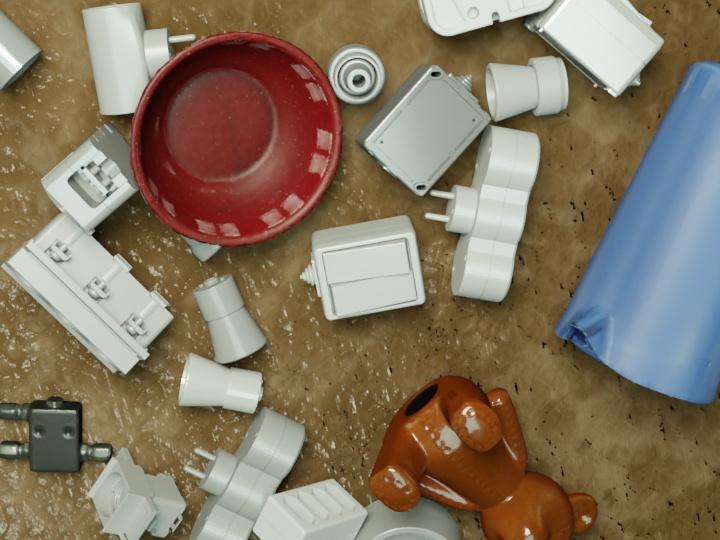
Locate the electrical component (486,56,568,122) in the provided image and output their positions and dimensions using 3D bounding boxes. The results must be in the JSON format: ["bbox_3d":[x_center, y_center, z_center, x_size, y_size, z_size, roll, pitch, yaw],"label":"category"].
[{"bbox_3d":[0.128,-0.139,0.825,0.055,0.045,0.045,-7,107,-2],"label":"electrical component"}]

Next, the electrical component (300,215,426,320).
[{"bbox_3d":[0.000,0.000,0.852,0.096,0.061,0.061,-10,107,0],"label":"electrical component"}]

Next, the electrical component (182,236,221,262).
[{"bbox_3d":[-0.125,-0.036,0.845,0.040,0.040,0.046,-42,99,9],"label":"electrical component"}]

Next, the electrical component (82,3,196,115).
[{"bbox_3d":[-0.161,-0.160,0.802,0.079,0.044,0.077,-7,107,-1],"label":"electrical component"}]

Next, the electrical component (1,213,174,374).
[{"bbox_3d":[-0.210,0.017,0.839,0.121,0.079,0.063,47,70,-15],"label":"electrical component"}]

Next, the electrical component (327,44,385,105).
[{"bbox_3d":[-0.002,-0.145,0.806,0.043,0.062,0.043,-1,107,-3],"label":"electrical component"}]

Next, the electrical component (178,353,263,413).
[{"bbox_3d":[-0.113,0.096,0.885,0.065,0.044,0.044,13,106,-12],"label":"electrical component"}]

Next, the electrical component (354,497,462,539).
[{"bbox_3d":[0.039,0.257,0.932,0.108,0.060,0.108,-1,107,-3],"label":"electrical component"}]

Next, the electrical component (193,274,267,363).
[{"bbox_3d":[-0.108,0.037,0.868,0.044,0.044,0.065,-22,102,3],"label":"electrical component"}]

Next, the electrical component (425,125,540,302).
[{"bbox_3d":[0.089,-0.046,0.847,0.074,0.052,0.138,9,106,-6],"label":"electrical component"}]

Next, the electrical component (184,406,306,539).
[{"bbox_3d":[-0.110,0.173,0.902,0.074,0.052,0.138,28,103,-11],"label":"electrical component"}]

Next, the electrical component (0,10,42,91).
[{"bbox_3d":[-0.280,-0.176,0.790,0.043,0.043,0.081,-42,105,9],"label":"electrical component"}]

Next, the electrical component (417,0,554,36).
[{"bbox_3d":[0.090,-0.210,0.794,0.095,0.059,0.053,-15,107,1],"label":"electrical component"}]

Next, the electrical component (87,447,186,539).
[{"bbox_3d":[-0.184,0.191,0.894,0.064,0.081,0.042,23,108,-40],"label":"electrical component"}]

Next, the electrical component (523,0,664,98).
[{"bbox_3d":[0.182,-0.177,0.808,0.096,0.061,0.061,37,102,-13],"label":"electrical component"}]

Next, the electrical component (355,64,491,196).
[{"bbox_3d":[0.051,-0.113,0.824,0.062,0.061,0.096,41,93,-14],"label":"electrical component"}]

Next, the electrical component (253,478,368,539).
[{"bbox_3d":[-0.048,0.225,0.903,0.047,0.083,0.075,38,114,31],"label":"electrical component"}]

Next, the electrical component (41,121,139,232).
[{"bbox_3d":[-0.198,-0.068,0.804,0.056,0.089,0.050,-39,105,8],"label":"electrical component"}]
